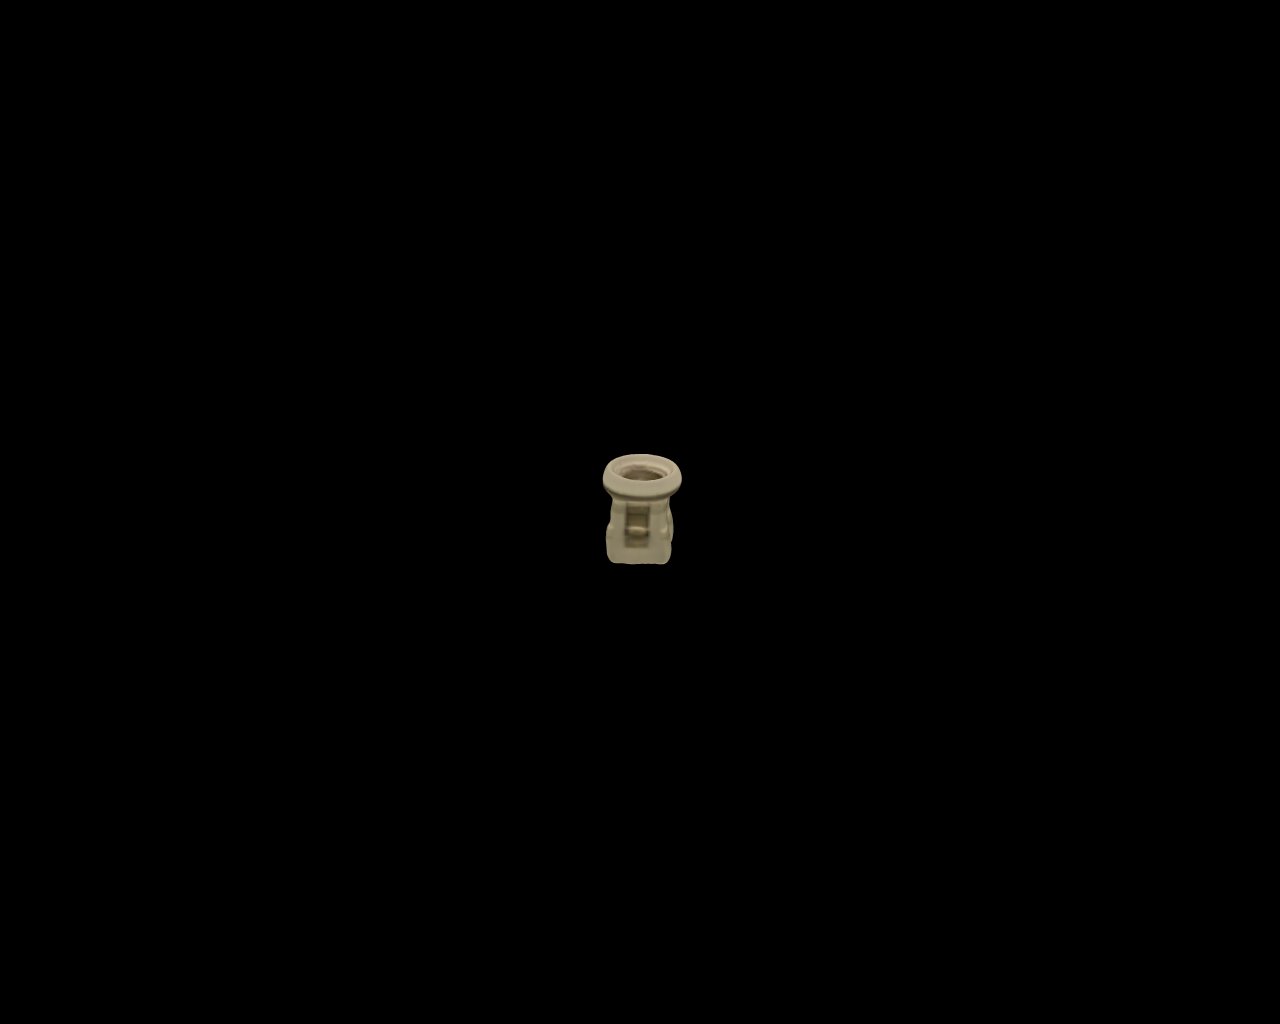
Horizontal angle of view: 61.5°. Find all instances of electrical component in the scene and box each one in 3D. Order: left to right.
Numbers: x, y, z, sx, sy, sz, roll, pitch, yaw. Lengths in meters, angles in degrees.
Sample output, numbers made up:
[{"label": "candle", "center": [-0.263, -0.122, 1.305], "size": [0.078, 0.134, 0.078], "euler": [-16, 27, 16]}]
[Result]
[{"label": "electrical component", "center": [0.001, -0.003, 0.650], "size": [0.048, 0.055, 0.066], "euler": [1, 24, 3]}]
